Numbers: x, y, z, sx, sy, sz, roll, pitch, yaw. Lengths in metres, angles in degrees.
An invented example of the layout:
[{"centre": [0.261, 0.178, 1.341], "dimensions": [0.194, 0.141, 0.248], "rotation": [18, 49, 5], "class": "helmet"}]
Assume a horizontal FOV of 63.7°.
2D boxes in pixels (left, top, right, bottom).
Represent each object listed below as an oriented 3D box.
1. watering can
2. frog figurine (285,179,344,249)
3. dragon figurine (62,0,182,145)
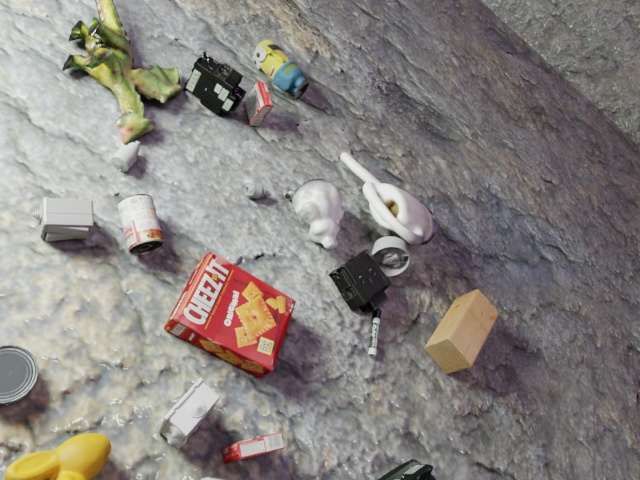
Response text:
[{"centre": [0.187, -0.103, 1.366], "dimensions": [0.222, 0.103, 0.355], "rotation": [24, 27, -42], "class": "watering can"}, {"centre": [0.004, -0.062, 1.224], "dimensions": [0.136, 0.121, 0.162], "rotation": [18, 41, -49], "class": "frog figurine"}, {"centre": [-0.424, -0.400, 1.160], "dimensions": [0.240, 0.121, 0.419], "rotation": [27, 52, -42], "class": "dragon figurine"}]
